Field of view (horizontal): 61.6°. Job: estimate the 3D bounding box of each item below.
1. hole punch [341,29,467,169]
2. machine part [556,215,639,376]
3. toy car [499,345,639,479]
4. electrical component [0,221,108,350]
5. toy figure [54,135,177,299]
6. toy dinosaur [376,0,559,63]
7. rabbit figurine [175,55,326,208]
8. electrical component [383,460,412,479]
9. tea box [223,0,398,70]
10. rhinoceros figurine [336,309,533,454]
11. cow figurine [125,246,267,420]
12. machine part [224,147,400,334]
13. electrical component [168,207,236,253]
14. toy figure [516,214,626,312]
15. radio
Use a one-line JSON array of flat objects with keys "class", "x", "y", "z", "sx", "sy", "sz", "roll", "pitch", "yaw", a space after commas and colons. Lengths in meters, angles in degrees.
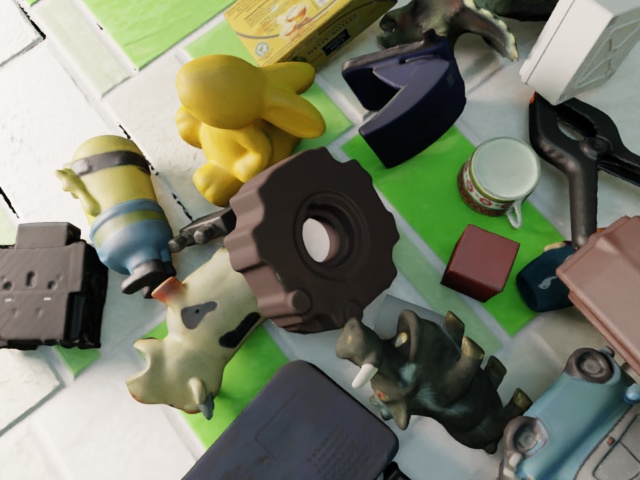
[{"class": "hole punch", "x": 0.093, "y": -0.139, "z": 0.557, "sx": 0.116, "sy": 0.142, "sz": 0.092, "roll": -13, "pitch": 72, "yaw": 19}, {"class": "machine part", "x": 0.296, "y": 0.089, "z": 0.426, "sx": 0.087, "sy": 0.200, "sz": 0.202, "roll": -44, "pitch": 34, "yaw": 14}, {"class": "toy car", "x": 0.226, "y": 0.172, "z": 0.447, "sx": 0.162, "sy": 0.109, "sz": 0.103, "roll": -31, "pitch": 42, "yaw": -28}, {"class": "electrical component", "x": -0.291, "y": 0.048, "z": 0.566, "sx": 0.115, "sy": 0.058, "sz": 0.134, "roll": -3, "pitch": 75, "yaw": 1}, {"class": "toy figure", "x": -0.206, "y": -0.029, "z": 0.571, "sx": 0.089, "sy": 0.082, "sz": 0.180, "roll": -28, "pitch": 70, "yaw": -16}, {"class": "toy dinosaur", "x": 0.265, "y": -0.306, "z": 0.604, "sx": 0.405, "sy": 0.131, "sz": 0.192, "roll": -16, "pitch": 89, "yaw": -7}, {"class": "rabbit figurine", "x": -0.077, "y": -0.120, "z": 0.540, "sx": 0.162, "sy": 0.173, "sz": 0.122, "roll": -10, "pitch": 70, "yaw": 5}, {"class": "electrical component", "x": 0.088, "y": 0.270, "z": 0.486, "sx": 0.119, "sy": 0.047, "sz": 0.075, "roll": 39, "pitch": 81, "yaw": 12}, {"class": "tea box", "x": -0.010, "y": -0.261, "z": 0.606, "sx": 0.170, "sy": 0.068, "sz": 0.098, "roll": -35, "pitch": 73, "yaw": 11}, {"class": "rhinoceros figurine", "x": 0.100, "y": 0.123, "z": 0.486, "sx": 0.190, "sy": 0.073, "sz": 0.112, "roll": 36, "pitch": 104, "yaw": -20}, {"class": "cow figurine", "x": -0.104, "y": 0.084, "z": 0.529, "sx": 0.195, "sy": 0.085, "sz": 0.127, "roll": -41, "pitch": 88, "yaw": -16}, {"class": "machine part", "x": -0.001, "y": -0.002, "z": 0.515, "sx": 0.179, "sy": 0.056, "sz": 0.179, "roll": 9, "pitch": 74, "yaw": -33}, {"class": "electrical component", "x": -0.116, "y": -0.014, "z": 0.568, "sx": 0.063, "sy": 0.094, "sz": 0.021, "roll": -16, "pitch": 107, "yaw": 27}, {"class": "toy figure", "x": 0.276, "y": 0.024, "z": 0.540, "sx": 0.154, "sy": 0.058, "sz": 0.064, "roll": -24, "pitch": 113, "yaw": -5}, {"class": "radio", "x": -0.046, "y": 0.229, "z": 0.495, "sx": 0.131, "sy": 0.073, "sz": 0.229, "roll": 40, "pitch": 79, "yaw": 14}]
